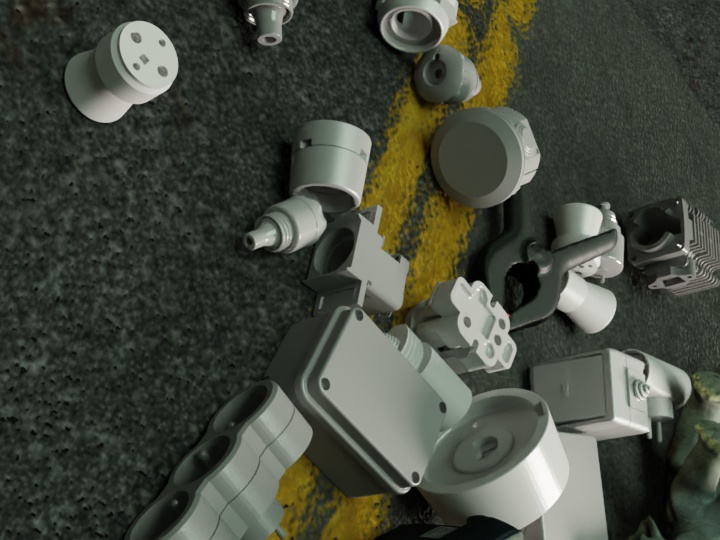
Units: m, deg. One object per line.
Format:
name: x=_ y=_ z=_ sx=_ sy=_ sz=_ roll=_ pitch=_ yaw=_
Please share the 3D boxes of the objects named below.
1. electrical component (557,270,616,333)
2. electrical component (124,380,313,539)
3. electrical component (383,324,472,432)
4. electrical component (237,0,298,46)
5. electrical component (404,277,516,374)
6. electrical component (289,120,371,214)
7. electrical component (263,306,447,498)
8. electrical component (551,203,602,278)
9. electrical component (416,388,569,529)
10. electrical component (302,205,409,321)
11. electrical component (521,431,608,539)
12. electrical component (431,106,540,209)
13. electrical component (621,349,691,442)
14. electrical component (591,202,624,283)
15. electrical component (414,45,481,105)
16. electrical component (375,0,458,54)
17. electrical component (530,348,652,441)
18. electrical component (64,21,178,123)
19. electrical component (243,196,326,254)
electrical component: x=0.190 y=0.023 z=0.953 sx=0.065 sy=0.044 sz=0.044 roll=31 pitch=55 yaw=-31
electrical component: x=-0.069 y=0.135 z=0.617 sx=0.073 sy=0.052 sz=0.138 roll=54 pitch=43 yaw=-19
electrical component: x=0.039 y=0.074 z=0.766 sx=0.081 sy=0.043 sz=0.043 roll=48 pitch=46 yaw=-25
electrical component: x=-0.064 y=-0.188 z=0.750 sx=0.043 sy=0.043 sz=0.062 roll=12 pitch=68 yaw=-45
electrical component: x=0.070 y=0.045 z=0.800 sx=0.078 sy=0.057 sz=0.058 roll=50 pitch=45 yaw=-23
electrical component: x=-0.022 y=-0.070 z=0.745 sx=0.055 sy=0.055 sz=0.047 roll=25 pitch=62 yaw=-40
electrical component: x=-0.003 y=0.087 z=0.704 sx=0.113 sy=0.057 sz=0.078 roll=49 pitch=46 yaw=-24
electrical component: x=0.196 y=-0.026 z=0.974 sx=0.045 sy=0.045 sz=0.055 roll=32 pitch=54 yaw=-36
electrical component: x=0.095 y=0.141 z=0.757 sx=0.060 sy=0.108 sz=0.108 roll=60 pitch=42 yaw=-21
electrical component: x=0.000 y=0.000 z=0.751 sx=0.064 sy=0.042 sz=0.081 roll=37 pitch=52 yaw=-36
electrical component: x=0.146 y=0.174 z=0.841 sx=0.100 sy=0.048 sz=0.099 roll=14 pitch=66 yaw=-44
electrical component: x=0.102 y=-0.093 z=0.871 sx=0.051 sy=0.080 sz=0.080 roll=-25 pitch=95 yaw=-55
electrical component: x=0.273 y=0.121 z=1.005 sx=0.077 sy=0.043 sz=0.079 roll=22 pitch=60 yaw=-41
electrical component: x=0.229 y=-0.029 z=1.014 sx=0.040 sy=0.040 sz=0.078 roll=33 pitch=53 yaw=-35
electrical component: x=0.078 y=-0.159 z=0.896 sx=0.062 sy=0.048 sz=0.048 roll=5 pitch=72 yaw=-54
electrical component: x=0.045 y=-0.213 z=0.869 sx=0.078 sy=0.058 sz=0.057 roll=36 pitch=49 yaw=-34
electrical component: x=0.190 y=0.103 z=0.881 sx=0.061 sy=0.096 sz=0.061 roll=22 pitch=60 yaw=-41
electrical component: x=-0.140 y=-0.116 z=0.630 sx=0.045 sy=0.055 sz=0.045 roll=20 pitch=62 yaw=-42
electrical component: x=-0.052 y=-0.027 z=0.709 sx=0.061 sy=0.035 sz=0.035 roll=-25 pitch=95 yaw=-47
